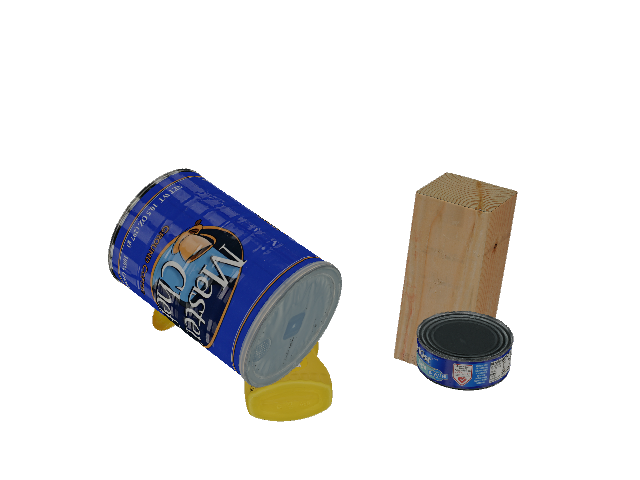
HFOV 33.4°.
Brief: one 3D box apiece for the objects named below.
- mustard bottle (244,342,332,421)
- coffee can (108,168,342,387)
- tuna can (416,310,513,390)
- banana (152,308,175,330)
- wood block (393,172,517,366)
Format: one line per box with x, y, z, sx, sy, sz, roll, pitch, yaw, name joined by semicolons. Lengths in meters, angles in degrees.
-0.048;0.130;1.243;0.096;0.058;0.192;-7;31;-7;mustard bottle
-0.070;0.026;0.779;0.140;0.103;0.102;34;16;25;coffee can
0.128;0.098;0.956;0.086;0.034;0.086;0;26;0;tuna can
-0.088;0.039;1.030;0.198;0.069;0.037;-16;22;19;banana
0.152;0.040;1.211;0.090;0.206;0.090;18;26;26;wood block
